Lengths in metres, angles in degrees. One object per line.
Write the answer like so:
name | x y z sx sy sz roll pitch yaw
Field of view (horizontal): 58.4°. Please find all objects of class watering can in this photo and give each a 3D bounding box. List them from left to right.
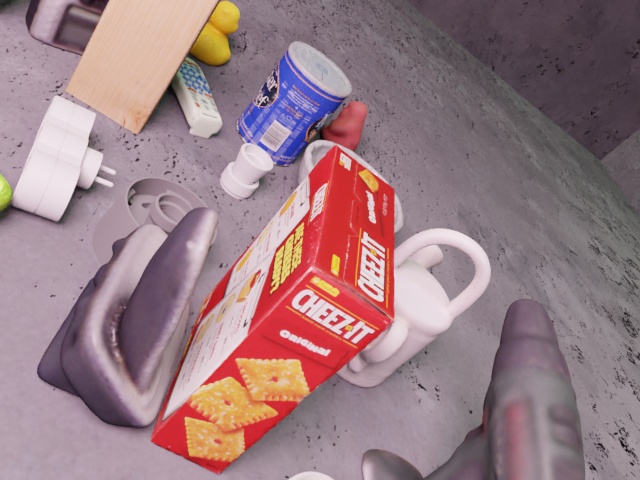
watering can | 0.090 0.057 0.599 0.101 0.193 0.172 29 34 -23

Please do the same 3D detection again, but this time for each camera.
camera | -0.279 -0.302 0.700 0.144 0.100 0.136 4 48 -47

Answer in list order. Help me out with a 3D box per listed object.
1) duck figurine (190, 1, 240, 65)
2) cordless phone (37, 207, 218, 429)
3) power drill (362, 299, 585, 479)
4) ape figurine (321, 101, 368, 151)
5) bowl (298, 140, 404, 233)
duck figurine | -0.158 -0.326 0.883 0.078 0.086 0.104 34 32 -15
cordless phone | -0.109 0.031 0.408 0.094 0.184 0.147 30 33 -21
power drill | 0.127 0.180 0.479 0.076 0.208 0.229 32 33 -19
ape figurine | 0.044 -0.192 0.949 0.078 0.092 0.076 -11 60 -54
bowl | 0.030 -0.052 0.779 0.168 0.074 0.167 30 33 -22
